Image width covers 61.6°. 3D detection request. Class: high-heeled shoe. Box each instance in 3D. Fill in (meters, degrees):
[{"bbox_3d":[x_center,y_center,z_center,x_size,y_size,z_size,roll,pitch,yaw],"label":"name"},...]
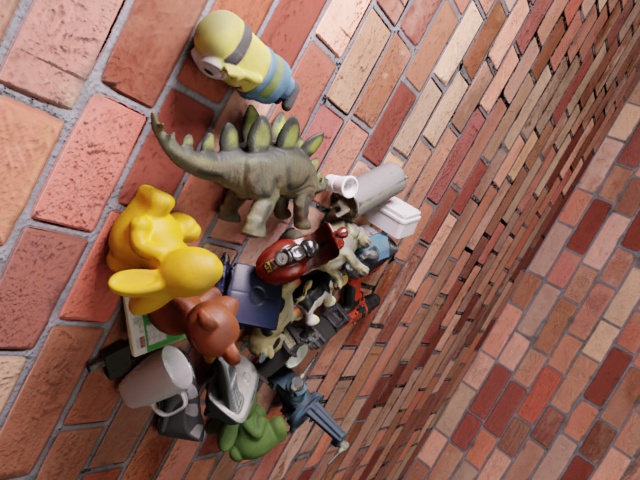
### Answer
[{"bbox_3d":[-0.262,0.310,1.049,0.248,0.086,0.145,88,12,-66],"label":"high-heeled shoe"}]

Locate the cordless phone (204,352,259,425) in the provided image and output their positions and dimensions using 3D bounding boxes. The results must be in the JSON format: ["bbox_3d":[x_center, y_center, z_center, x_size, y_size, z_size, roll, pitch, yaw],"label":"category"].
[{"bbox_3d":[-0.174,0.248,1.038,0.147,0.089,0.184,-74,169,-55],"label":"cordless phone"}]

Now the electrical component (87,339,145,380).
[{"bbox_3d":[-0.331,0.197,0.874,0.094,0.021,0.063,-28,138,-39],"label":"electrical component"}]

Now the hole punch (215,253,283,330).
[{"bbox_3d":[-0.129,0.103,0.965,0.115,0.092,0.142,37,58,-60],"label":"hole punch"}]

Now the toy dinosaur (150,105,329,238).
[{"bbox_3d":[-0.097,-0.111,0.862,0.471,0.105,0.198,-10,118,-61],"label":"toy dinosaur"}]

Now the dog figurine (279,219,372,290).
[{"bbox_3d":[0.000,-0.004,1.105,0.190,0.172,0.121,30,126,-32],"label":"dog figurine"}]

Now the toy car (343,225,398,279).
[{"bbox_3d":[0.099,0.020,1.231,0.109,0.103,0.161,-42,164,31],"label":"toy car"}]

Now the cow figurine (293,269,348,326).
[{"bbox_3d":[-0.001,0.104,1.197,0.167,0.068,0.098,-46,143,-33],"label":"cow figurine"}]

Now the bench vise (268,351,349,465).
[{"bbox_3d":[-0.020,0.409,1.294,0.129,0.241,0.223,-35,158,-37],"label":"bench vise"}]

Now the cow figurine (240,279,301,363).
[{"bbox_3d":[-0.103,0.164,1.100,0.127,0.086,0.194,-38,146,-38],"label":"cow figurine"}]

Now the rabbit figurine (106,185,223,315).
[{"bbox_3d":[-0.216,0.024,0.743,0.162,0.173,0.121,-48,151,-24],"label":"rabbit figurine"}]

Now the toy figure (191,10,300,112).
[{"bbox_3d":[-0.101,-0.248,0.756,0.180,0.082,0.089,15,85,-50],"label":"toy figure"}]

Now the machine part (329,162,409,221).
[{"bbox_3d":[0.108,-0.108,1.160,0.243,0.079,0.079,-31,139,-36],"label":"machine part"}]

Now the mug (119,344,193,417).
[{"bbox_3d":[-0.276,0.247,0.908,0.107,0.109,0.081,-29,180,11],"label":"mug"}]

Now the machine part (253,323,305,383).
[{"bbox_3d":[-0.095,0.250,1.190,0.139,0.084,0.039,-50,143,5],"label":"machine part"}]

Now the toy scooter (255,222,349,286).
[{"bbox_3d":[-0.020,0.018,0.933,0.184,0.075,0.135,-21,173,-30],"label":"toy scooter"}]

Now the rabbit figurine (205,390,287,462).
[{"bbox_3d":[-0.176,0.398,1.203,0.159,0.121,0.170,-27,119,-29],"label":"rabbit figurine"}]

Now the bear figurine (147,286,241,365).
[{"bbox_3d":[-0.175,0.101,0.810,0.132,0.196,0.120,-51,125,-31],"label":"bear figurine"}]

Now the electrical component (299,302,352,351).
[{"bbox_3d":[0.016,0.203,1.270,0.115,0.058,0.134,-39,173,3],"label":"electrical component"}]
